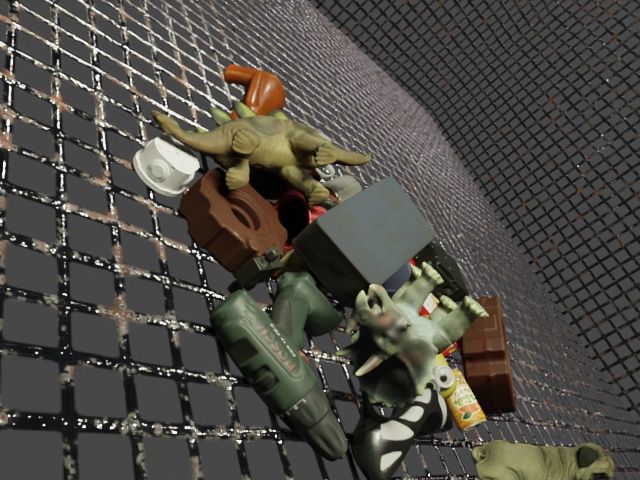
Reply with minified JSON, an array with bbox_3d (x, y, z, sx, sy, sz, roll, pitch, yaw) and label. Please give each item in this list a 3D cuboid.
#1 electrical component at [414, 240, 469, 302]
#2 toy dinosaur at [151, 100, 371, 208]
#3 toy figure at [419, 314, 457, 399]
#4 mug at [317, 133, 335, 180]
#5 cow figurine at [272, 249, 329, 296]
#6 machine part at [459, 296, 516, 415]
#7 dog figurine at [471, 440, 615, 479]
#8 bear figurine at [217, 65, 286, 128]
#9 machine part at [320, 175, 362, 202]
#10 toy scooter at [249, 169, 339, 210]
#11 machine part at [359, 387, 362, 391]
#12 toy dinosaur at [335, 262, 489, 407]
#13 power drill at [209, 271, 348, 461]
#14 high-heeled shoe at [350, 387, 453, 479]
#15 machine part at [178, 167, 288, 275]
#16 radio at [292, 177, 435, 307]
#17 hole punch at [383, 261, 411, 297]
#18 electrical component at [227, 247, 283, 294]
[{"bbox_3d":[0.264,0.074,1.152,0.134,0.058,0.115,40,27,-25],"label":"electrical component"},{"bbox_3d":[-0.054,-0.149,0.871,0.471,0.105,0.199,8,30,-41],"label":"toy dinosaur"},{"bbox_3d":[0.181,0.202,0.970,0.089,0.082,0.180,9,44,-55],"label":"toy figure"},{"bbox_3d":[-0.020,-0.176,1.179,0.109,0.081,0.107,56,34,1],"label":"mug"},{"bbox_3d":[0.024,0.037,0.873,0.195,0.127,0.085,4,54,-56],"label":"cow figurine"},{"bbox_3d":[0.339,0.233,1.095,0.201,0.087,0.201,-78,150,-48],"label":"machine part"},{"bbox_3d":[0.383,0.381,0.927,0.172,0.190,0.121,37,27,-25],"label":"dog figurine"},{"bbox_3d":[-0.147,-0.235,1.020,0.120,0.132,0.196,73,35,-46],"label":"bear figurine"},{"bbox_3d":[0.031,-0.090,1.136,0.079,0.079,0.243,51,24,0],"label":"machine part"},{"bbox_3d":[-0.050,-0.108,0.994,0.184,0.075,0.135,23,27,-17],"label":"toy scooter"},{"bbox_3d":[0.090,0.198,0.866,0.084,0.039,0.139,51,21,-12],"label":"machine part"},{"bbox_3d":[0.126,0.141,0.793,0.131,0.192,0.404,44,-3,15],"label":"toy dinosaur"},{"bbox_3d":[-0.030,0.142,0.698,0.232,0.086,0.207,47,30,-7],"label":"power drill"},{"bbox_3d":[0.135,0.288,0.765,0.248,0.086,0.145,27,35,-34],"label":"high-heeled shoe"},{"bbox_3d":[-0.123,-0.028,0.796,0.179,0.056,0.179,40,24,-22],"label":"machine part"},{"bbox_3d":[0.075,-0.003,0.820,0.131,0.073,0.229,52,42,5],"label":"radio"},{"bbox_3d":[0.101,0.060,0.986,0.092,0.116,0.142,37,28,-42],"label":"hole punch"},{"bbox_3d":[-0.080,0.041,0.720,0.021,0.094,0.063,55,25,14],"label":"electrical component"}]
